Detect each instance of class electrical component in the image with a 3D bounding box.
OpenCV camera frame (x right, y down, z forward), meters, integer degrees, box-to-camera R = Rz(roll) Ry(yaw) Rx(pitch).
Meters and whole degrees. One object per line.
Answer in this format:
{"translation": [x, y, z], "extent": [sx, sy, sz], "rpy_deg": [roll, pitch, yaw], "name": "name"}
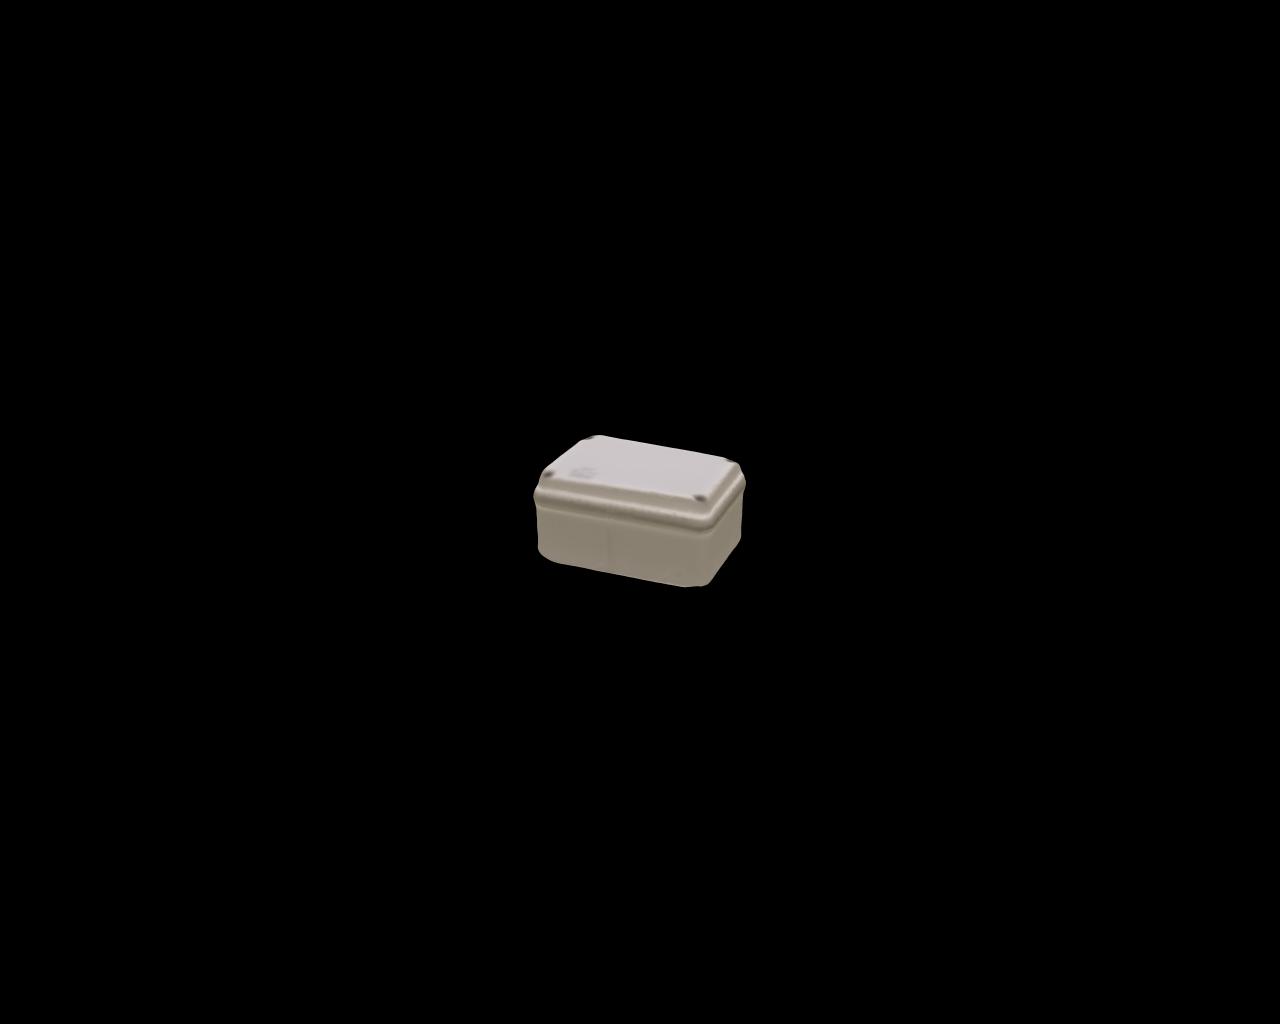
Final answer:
{"translation": [0.001, -0.003, 0.650], "extent": [0.113, 0.057, 0.078], "rpy_deg": [10, 28, 20], "name": "electrical component"}
